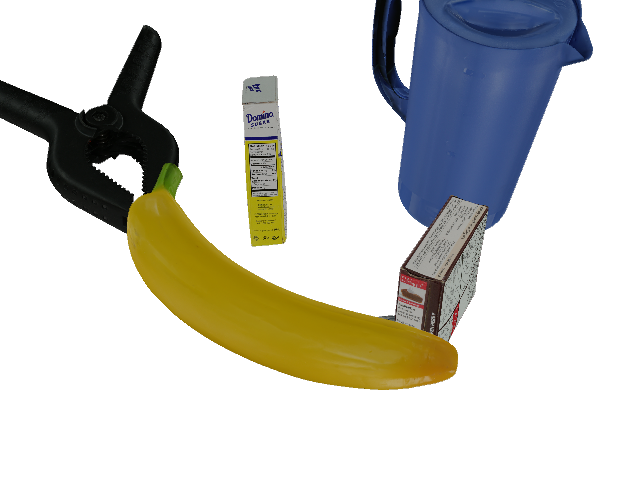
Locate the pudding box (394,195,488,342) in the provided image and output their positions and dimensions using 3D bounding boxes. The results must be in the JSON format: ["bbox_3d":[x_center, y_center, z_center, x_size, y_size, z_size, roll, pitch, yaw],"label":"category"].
[{"bbox_3d":[0.094,0.031,0.839,0.039,0.090,0.113,15,38,18],"label":"pudding box"}]

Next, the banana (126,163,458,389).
[{"bbox_3d":[-0.030,0.023,0.509,0.198,0.069,0.037,34,-25,26],"label":"banana"}]

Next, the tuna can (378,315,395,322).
[{"bbox_3d":[0.075,0.106,1.055,0.086,0.034,0.086,0,20,0],"label":"tuna can"}]

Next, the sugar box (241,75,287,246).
[{"bbox_3d":[-0.065,-0.091,1.228,0.048,0.176,0.093,-5,26,0],"label":"sugar box"}]

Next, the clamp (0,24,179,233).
[{"bbox_3d":[-0.156,-0.085,0.791,0.164,0.036,0.210,-25,56,-25],"label":"clamp"}]

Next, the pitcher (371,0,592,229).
[{"bbox_3d":[0.127,-0.125,0.948,0.145,0.149,0.243,-9,-40,-14],"label":"pitcher"}]
